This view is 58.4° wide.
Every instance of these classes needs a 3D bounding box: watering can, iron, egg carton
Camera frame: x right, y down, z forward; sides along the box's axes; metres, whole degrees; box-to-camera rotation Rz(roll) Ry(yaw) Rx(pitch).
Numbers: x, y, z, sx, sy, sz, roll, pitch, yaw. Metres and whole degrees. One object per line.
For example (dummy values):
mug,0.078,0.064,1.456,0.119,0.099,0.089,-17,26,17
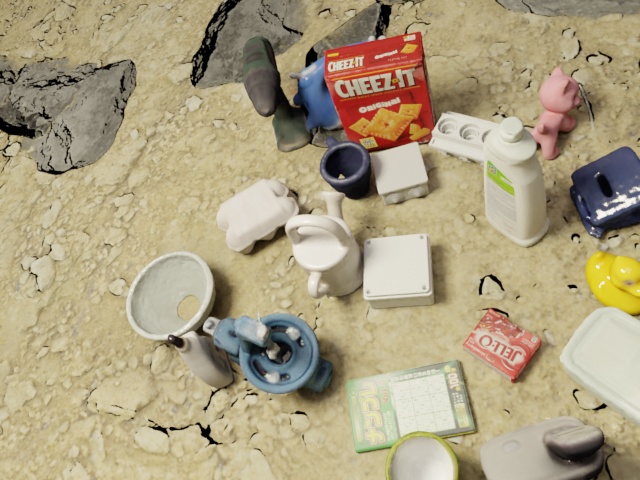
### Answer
watering can,0.006,0.003,0.922,0.100,0.194,0.172,-15,59,10
iron,0.063,-0.327,1.111,0.258,0.142,0.118,-29,58,2
egg carton,-0.115,-0.045,1.061,0.150,0.069,0.107,-32,58,0

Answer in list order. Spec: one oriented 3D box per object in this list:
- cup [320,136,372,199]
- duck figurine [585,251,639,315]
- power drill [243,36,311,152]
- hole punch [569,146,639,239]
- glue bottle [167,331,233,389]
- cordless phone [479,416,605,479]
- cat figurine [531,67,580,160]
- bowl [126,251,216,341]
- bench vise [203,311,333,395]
cup,0.048,-0.125,1.035,0.091,0.095,0.117,-30,58,1
duck figurine,0.432,0.050,0.821,0.077,0.086,0.104,-34,58,-2
power drill,-0.086,-0.267,1.088,0.075,0.209,0.229,-20,59,7
hole punch,0.445,-0.074,0.880,0.101,0.091,0.108,-16,59,10
glue bottle,-0.193,0.179,0.905,0.037,0.173,0.078,-27,58,3
cordless phone,0.272,0.262,0.702,0.147,0.185,0.094,-24,58,5
cat figurine,0.391,-0.220,0.960,0.067,0.118,0.128,24,73,28
bowl,-0.253,0.109,1.020,0.167,0.075,0.167,-8,61,14
bench vise,-0.101,0.162,0.856,0.207,0.220,0.121,-1,63,18
